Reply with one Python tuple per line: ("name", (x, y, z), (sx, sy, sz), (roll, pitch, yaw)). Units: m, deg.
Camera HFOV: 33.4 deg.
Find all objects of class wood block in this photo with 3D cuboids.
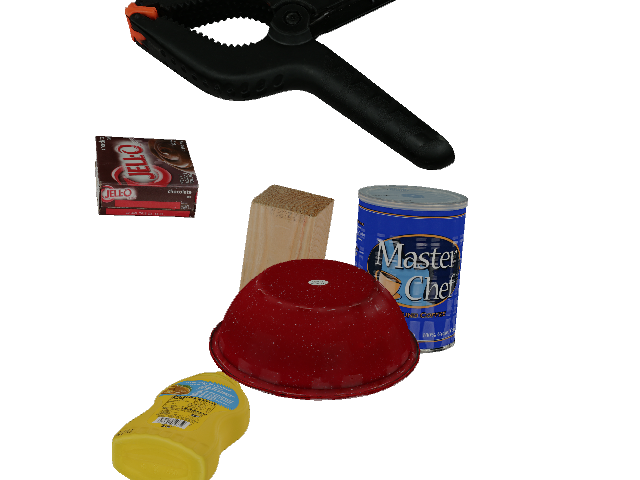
("wood block", (-0.051, 0.042, 1.420), (0.090, 0.206, 0.090), (14, 21, 13))

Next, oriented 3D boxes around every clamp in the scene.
("clamp", (-0.012, -0.114, 0.637), (0.210, 0.164, 0.036), (0, -28, 0))

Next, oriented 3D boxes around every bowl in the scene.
("bowl", (-0.003, 0.056, 0.805), (0.162, 0.055, 0.162), (2, 22, -1))

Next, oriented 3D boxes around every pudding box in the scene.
("pudding box", (-0.168, -0.061, 1.012), (0.090, 0.039, 0.113), (2, 25, -15))

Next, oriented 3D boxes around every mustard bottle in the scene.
("mustard bottle", (-0.123, 0.177, 1.056), (0.096, 0.058, 0.191), (7, 18, 15))

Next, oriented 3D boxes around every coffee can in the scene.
("coffee can", (0.082, 0.025, 1.009), (0.103, 0.140, 0.103), (3, 11, -1))
